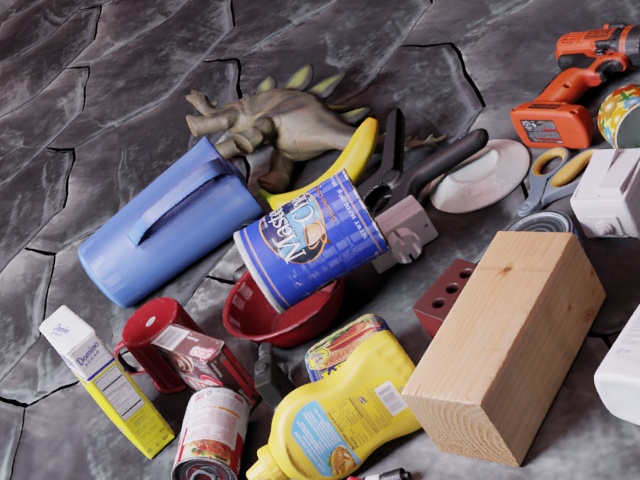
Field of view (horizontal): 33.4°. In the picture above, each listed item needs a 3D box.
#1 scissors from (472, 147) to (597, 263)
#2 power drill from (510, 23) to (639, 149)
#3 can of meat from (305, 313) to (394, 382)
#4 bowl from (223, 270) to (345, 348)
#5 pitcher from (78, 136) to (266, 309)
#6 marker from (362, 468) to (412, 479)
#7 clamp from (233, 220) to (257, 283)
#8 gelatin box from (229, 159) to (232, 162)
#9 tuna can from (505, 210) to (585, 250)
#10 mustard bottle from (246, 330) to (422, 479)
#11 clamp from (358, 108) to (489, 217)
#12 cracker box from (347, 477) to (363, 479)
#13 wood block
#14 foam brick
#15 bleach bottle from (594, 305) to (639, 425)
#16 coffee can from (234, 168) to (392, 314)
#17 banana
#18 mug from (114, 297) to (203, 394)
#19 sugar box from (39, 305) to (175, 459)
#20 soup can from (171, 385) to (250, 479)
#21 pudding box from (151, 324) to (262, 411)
[{"bbox_3d":[0.228,-0.044,1.195,0.201,0.016,0.096,-35,30,-2],"label":"scissors"},{"bbox_3d":[0.327,-0.185,1.258,0.185,0.057,0.187,6,46,51],"label":"power drill"},{"bbox_3d":[0.039,0.132,1.092,0.102,0.057,0.084,-30,29,4],"label":"can of meat"},{"bbox_3d":[-0.030,0.072,1.233,0.162,0.055,0.162,-23,33,16],"label":"bowl"},{"bbox_3d":[-0.205,-0.021,1.439,0.243,0.149,0.145,-38,37,-1],"label":"pitcher"},{"bbox_3d":[0.029,0.234,0.997,0.121,0.020,0.020,-19,35,22],"label":"marker"},{"bbox_3d":[-0.036,-0.011,1.367,0.171,0.039,0.120,-23,38,10],"label":"clamp"},{"bbox_3d":[-0.188,-0.102,1.633,0.089,0.030,0.073,-4,41,38],"label":"gelatin box"},{"bbox_3d":[0.228,0.009,1.107,0.086,0.033,0.086,-23,33,16],"label":"tuna can"},{"bbox_3d":[0.013,0.176,1.016,0.191,0.096,0.058,-35,15,0],"label":"mustard bottle"},{"bbox_3d":[0.091,-0.075,1.310,0.210,0.036,0.165,-50,38,-6],"label":"clamp"},{"bbox_3d":[0.045,0.306,0.839,0.164,0.072,0.213,4,47,43],"label":"cracker box"},{"bbox_3d":[0.174,0.095,0.988,0.091,0.090,0.205,2,47,45],"label":"wood block"},{"bbox_3d":[0.145,0.066,1.088,0.078,0.051,0.053,-46,34,-19],"label":"foam brick"},{"bbox_3d":[0.339,0.052,0.924,0.103,0.068,0.250,9,49,47],"label":"bleach bottle"},{"bbox_3d":[-0.008,0.001,1.156,0.140,0.102,0.103,-30,32,4],"label":"coffee can"},{"bbox_3d":[0.007,-0.081,1.391,0.198,0.069,0.037,-32,0,21],"label":"banana"},{"bbox_3d":[-0.193,0.127,1.281,0.117,0.081,0.093,-22,34,18],"label":"mug"},{"bbox_3d":[-0.237,0.159,1.188,0.048,0.176,0.093,-43,34,-16],"label":"sugar box"},{"bbox_3d":[-0.112,0.210,1.110,0.069,0.068,0.102,-20,34,21],"label":"soup can"},{"bbox_3d":[-0.126,0.144,1.191,0.039,0.090,0.114,-46,33,-22],"label":"pudding box"}]
